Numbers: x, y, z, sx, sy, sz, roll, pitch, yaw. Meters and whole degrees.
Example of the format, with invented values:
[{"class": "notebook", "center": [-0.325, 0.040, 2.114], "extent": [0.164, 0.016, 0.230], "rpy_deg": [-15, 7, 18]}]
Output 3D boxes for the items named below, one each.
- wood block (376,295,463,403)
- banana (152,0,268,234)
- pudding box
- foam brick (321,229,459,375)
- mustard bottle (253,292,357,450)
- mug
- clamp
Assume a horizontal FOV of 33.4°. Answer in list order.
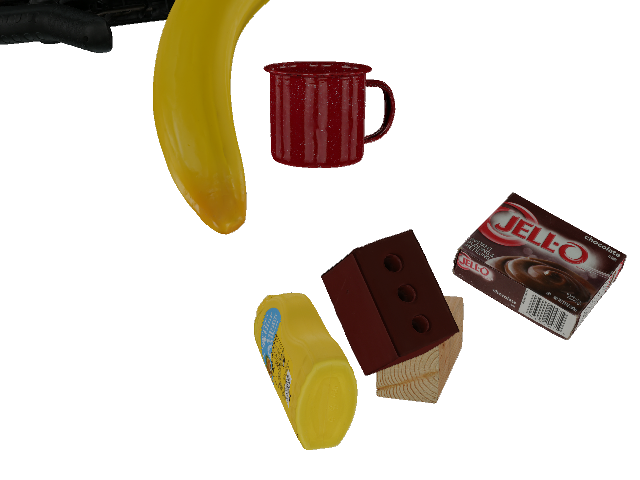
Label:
[{"class": "wood block", "center": [0.151, 0.155, 1.587], "extent": [0.091, 0.090, 0.205], "rpy_deg": [4, 18, 16]}, {"class": "banana", "center": [-0.047, -0.091, 0.527], "extent": [0.069, 0.197, 0.037], "rpy_deg": [12, -35, 6]}, {"class": "pudding box", "center": [0.180, 0.019, 0.879], "extent": [0.114, 0.039, 0.089], "rpy_deg": [33, 52, 19]}, {"class": "foam brick", "center": [0.046, 0.042, 0.714], "extent": [0.052, 0.078, 0.051], "rpy_deg": [-19, -11, -32]}, {"class": "mustard bottle", "center": [-0.023, 0.104, 1.004], "extent": [0.058, 0.096, 0.192], "rpy_deg": [-5, 27, -18]}, {"class": "mug", "center": [0.009, -0.110, 0.927], "extent": [0.117, 0.081, 0.093], "rpy_deg": [-5, 16, -18]}, {"class": "clamp", "center": [-0.189, -0.169, 0.798], "extent": [0.172, 0.039, 0.120], "rpy_deg": [11, 23, 28]}]
